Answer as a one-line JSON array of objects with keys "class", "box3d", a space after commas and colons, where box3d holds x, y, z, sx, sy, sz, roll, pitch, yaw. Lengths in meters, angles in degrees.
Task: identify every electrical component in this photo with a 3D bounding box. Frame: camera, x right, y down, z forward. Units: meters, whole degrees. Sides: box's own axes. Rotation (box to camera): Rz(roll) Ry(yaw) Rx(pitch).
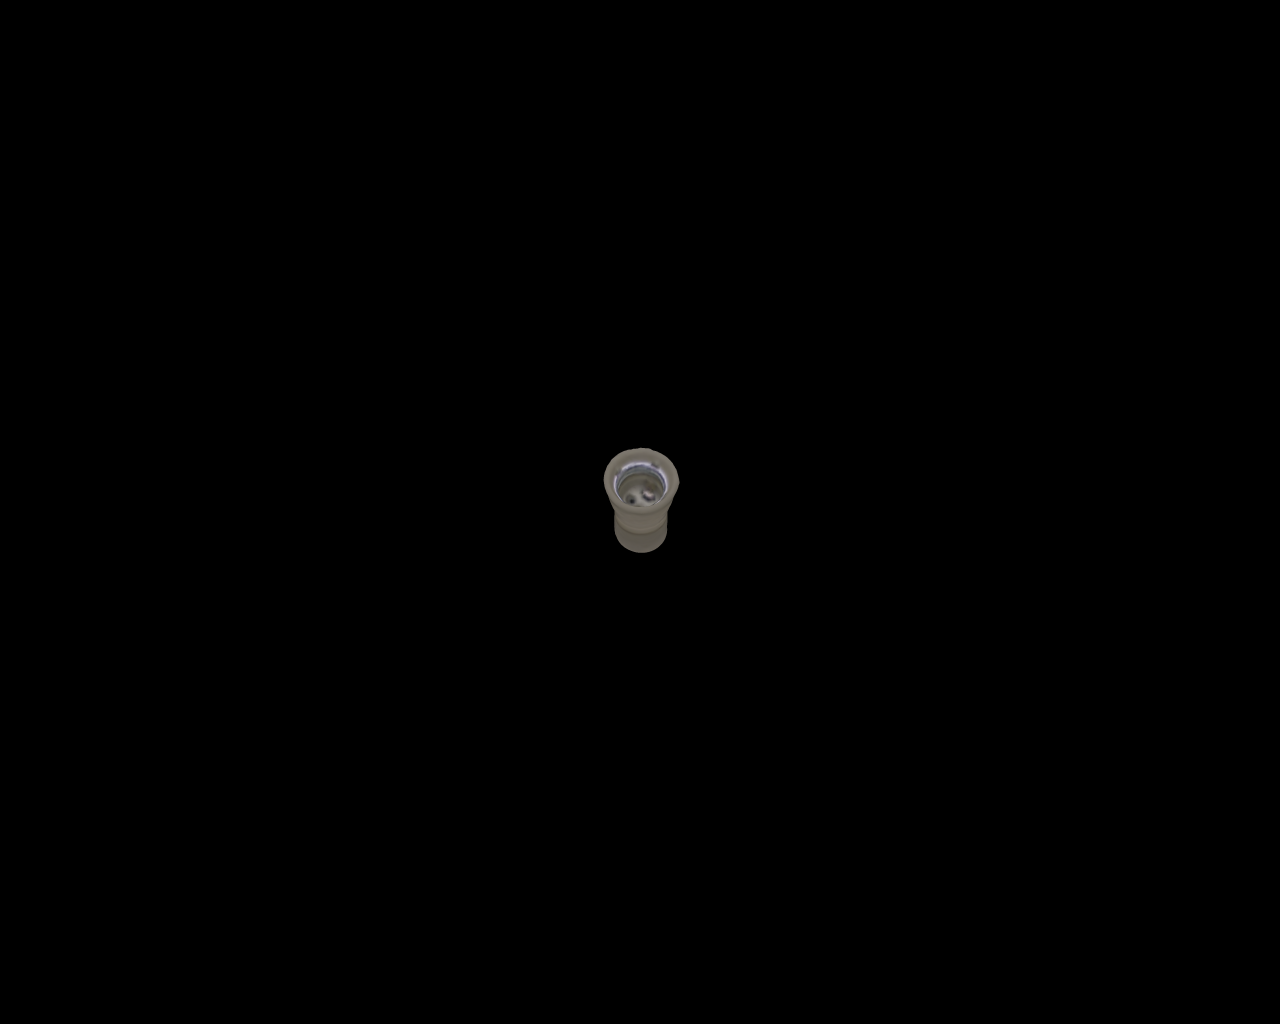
[{"class": "electrical component", "box3d": [0.001, -0.003, 0.650, 0.044, 0.044, 0.065, 0, -33, 0]}]
